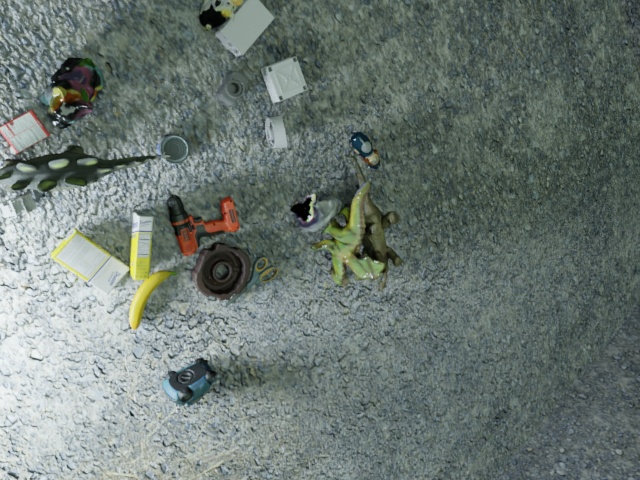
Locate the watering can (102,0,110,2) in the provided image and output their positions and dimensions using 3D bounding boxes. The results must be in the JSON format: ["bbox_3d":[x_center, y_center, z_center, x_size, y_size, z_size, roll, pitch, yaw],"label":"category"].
[{"bbox_3d":[-0.579,-0.677,1.247,0.221,0.351,0.104,44,-14,-28],"label":"watering can"}]

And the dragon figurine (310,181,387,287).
[{"bbox_3d":[0.120,0.017,1.639,0.124,0.243,0.402,-39,-7,-44],"label":"dragon figurine"}]

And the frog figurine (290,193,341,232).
[{"bbox_3d":[0.005,-0.084,1.667,0.159,0.125,0.135,10,-49,-44],"label":"frog figurine"}]
